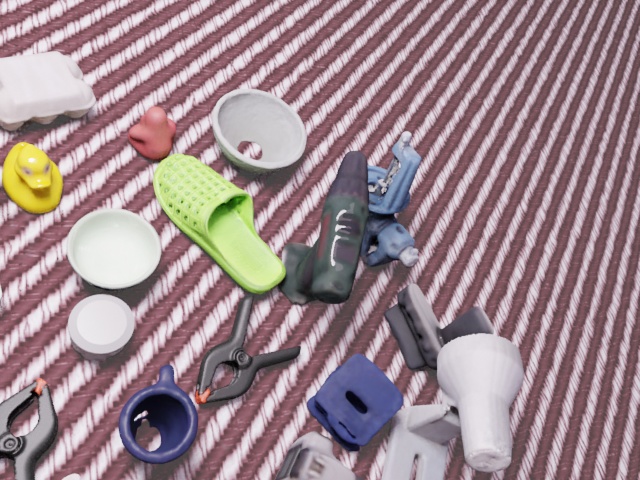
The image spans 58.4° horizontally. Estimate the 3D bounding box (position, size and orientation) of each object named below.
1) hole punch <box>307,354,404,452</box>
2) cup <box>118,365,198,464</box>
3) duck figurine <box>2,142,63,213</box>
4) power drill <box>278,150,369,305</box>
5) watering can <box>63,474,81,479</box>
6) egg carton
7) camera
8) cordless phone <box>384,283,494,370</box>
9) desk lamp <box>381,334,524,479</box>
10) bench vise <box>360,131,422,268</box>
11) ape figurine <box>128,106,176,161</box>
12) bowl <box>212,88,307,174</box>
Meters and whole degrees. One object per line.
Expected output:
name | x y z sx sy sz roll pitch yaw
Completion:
hole punch | 0.052 0.238 0.834 0.108 0.091 0.101 45 53 3
cup | -0.204 0.222 0.713 0.092 0.094 0.117 12 58 -20
duck figurine | -0.403 -0.100 0.803 0.078 0.086 0.104 -17 72 -33
power drill | 0.008 0.003 0.872 0.076 0.208 0.229 16 57 -17
watering can | -0.204 0.315 0.598 0.173 0.193 0.101 20 56 -15
egg carton | -0.430 -0.228 0.872 0.151 0.069 0.107 -24 75 -34
camera | 0.010 0.342 0.747 0.137 0.100 0.143 32 54 -7
cordless phone | 0.197 0.122 0.913 0.094 0.184 0.147 -18 72 -33
desk lamp | 0.197 0.259 0.817 0.118 0.213 0.203 25 55 -11
bench vise | 0.128 -0.067 0.964 0.122 0.219 0.207 -36 82 -36
ape figurine | -0.263 -0.177 0.912 0.078 0.092 0.076 -5 65 -28
bowl | -0.113 -0.176 0.997 0.168 0.074 0.167 12 58 -20
